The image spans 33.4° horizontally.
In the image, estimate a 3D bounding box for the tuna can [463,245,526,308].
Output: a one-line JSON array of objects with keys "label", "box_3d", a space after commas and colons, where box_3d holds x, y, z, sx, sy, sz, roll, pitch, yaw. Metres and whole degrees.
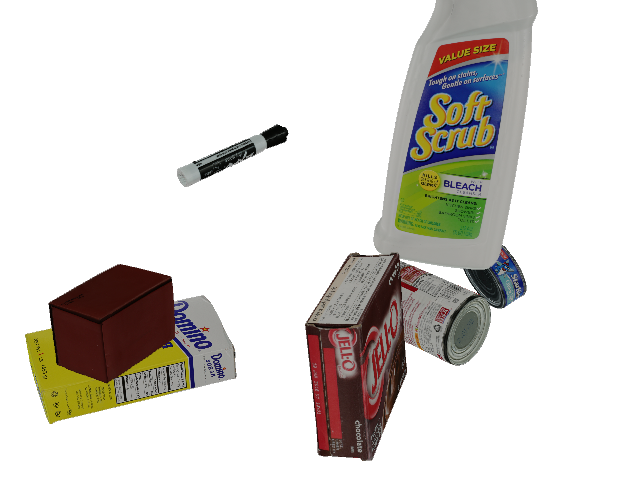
[{"label": "tuna can", "box_3d": [0.205, 0.038, 1.274, 0.033, 0.086, 0.086, -32, 8, -13]}]

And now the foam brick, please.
[{"label": "foam brick", "box_3d": [-0.150, 0.058, 0.777, 0.053, 0.051, 0.078, 13, 29, 31]}]

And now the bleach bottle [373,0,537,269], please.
[{"label": "bleach bottle", "box_3d": [0.099, -0.106, 0.780, 0.103, 0.251, 0.068, 9, 26, 13]}]

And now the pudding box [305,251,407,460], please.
[{"label": "pudding box", "box_3d": [0.025, 0.068, 0.663, 0.039, 0.090, 0.113, 1, 22, 14]}]

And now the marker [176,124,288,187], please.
[{"label": "marker", "box_3d": [-0.082, -0.083, 1.021, 0.121, 0.020, 0.020, -28, 13, -27]}]

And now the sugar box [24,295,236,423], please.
[{"label": "sugar box", "box_3d": [-0.175, 0.106, 0.985, 0.176, 0.048, 0.093, -14, 35, -17]}]

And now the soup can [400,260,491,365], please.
[{"label": "soup can", "box_3d": [0.095, 0.064, 0.968, 0.102, 0.068, 0.068, 23, 15, 38]}]
